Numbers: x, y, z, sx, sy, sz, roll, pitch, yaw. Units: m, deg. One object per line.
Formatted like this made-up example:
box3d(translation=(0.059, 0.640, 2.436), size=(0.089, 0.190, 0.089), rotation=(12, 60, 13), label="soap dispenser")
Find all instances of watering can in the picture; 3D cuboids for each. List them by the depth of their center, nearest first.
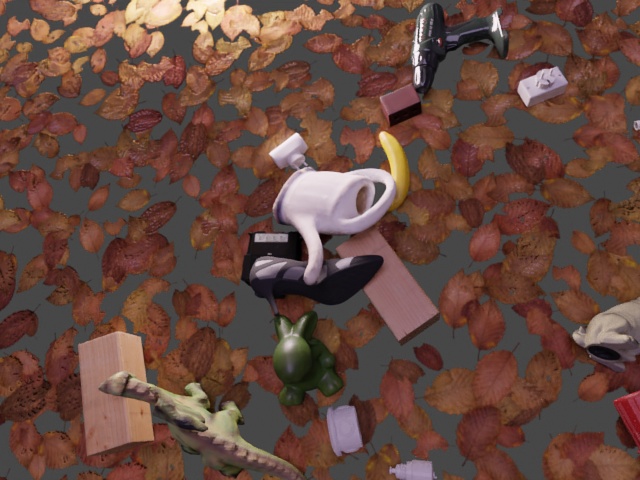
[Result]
box3d(translation=(0.003, -0.049, 0.979), size=(0.225, 0.102, 0.354), rotation=(10, 40, 34), label="watering can")

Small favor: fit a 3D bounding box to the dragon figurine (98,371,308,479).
box3d(translation=(-0.198, 0.325, 0.870), size=(0.412, 0.238, 0.124), rotation=(19, 71, 20), label="dragon figurine")
